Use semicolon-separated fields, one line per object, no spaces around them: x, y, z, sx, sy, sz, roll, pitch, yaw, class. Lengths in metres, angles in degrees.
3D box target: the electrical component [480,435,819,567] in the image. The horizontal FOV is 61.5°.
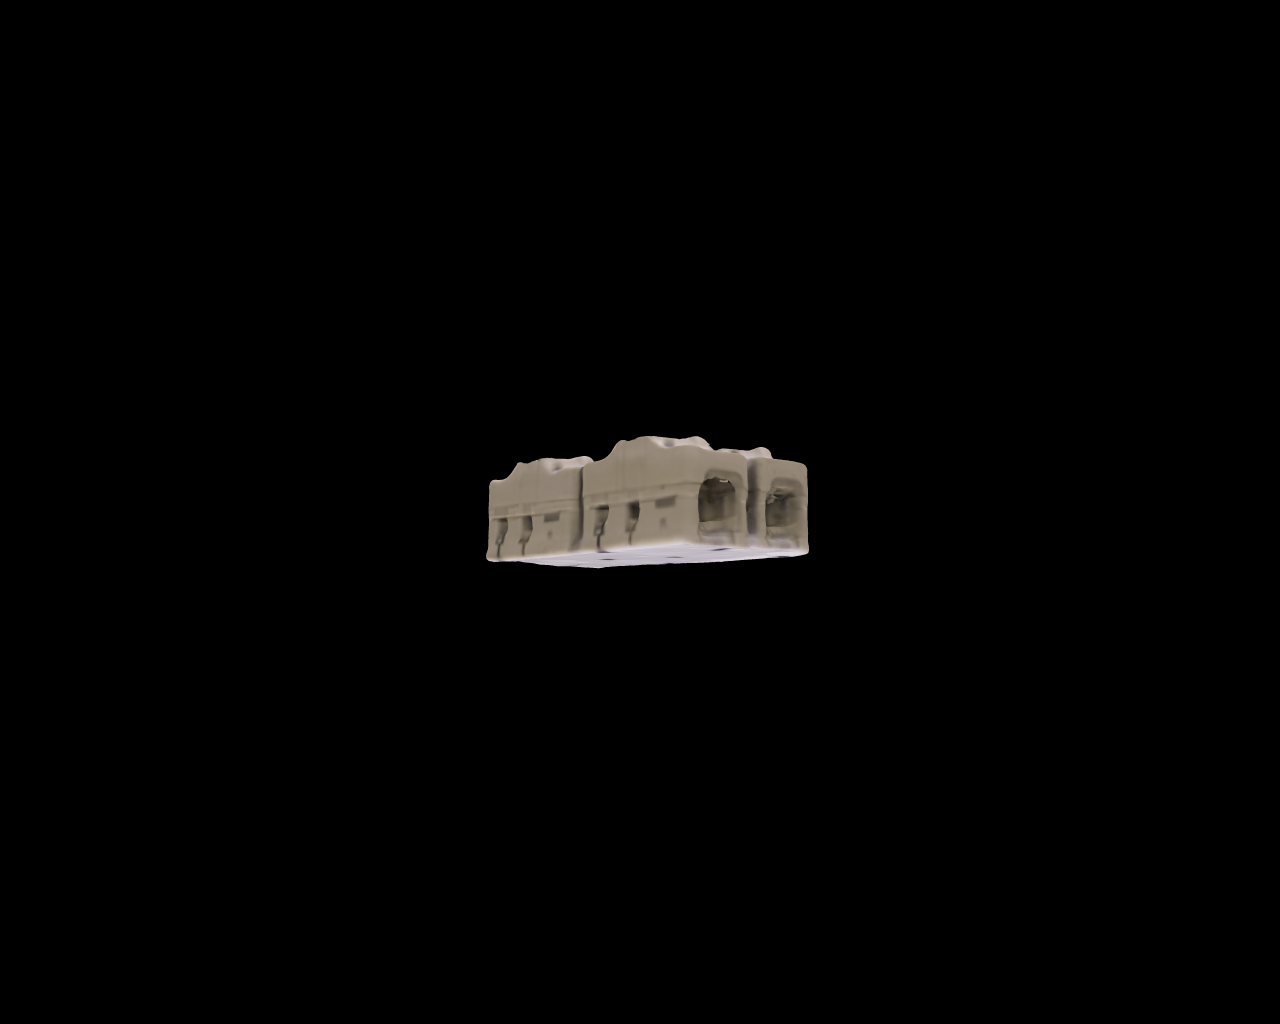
0.001;-0.003;0.650;0.105;0.060;0.186;6;-9;-43;electrical component
